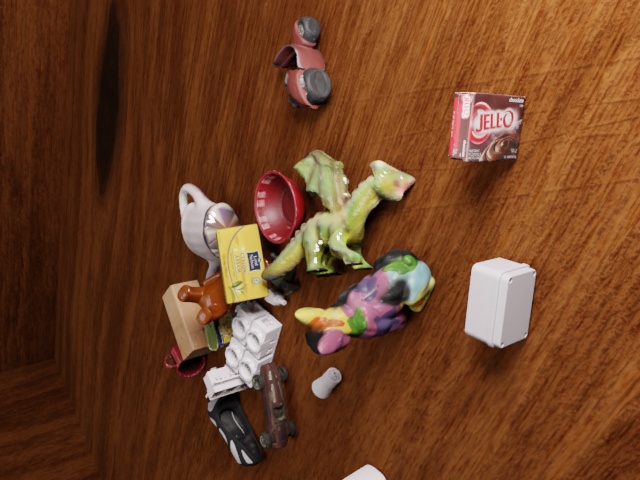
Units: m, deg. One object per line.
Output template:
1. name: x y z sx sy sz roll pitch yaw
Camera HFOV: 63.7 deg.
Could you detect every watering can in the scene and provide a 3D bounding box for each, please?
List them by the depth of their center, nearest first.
1. watering can: -0.292 0.015 1.382 0.105 0.344 0.224 -24 18 -36

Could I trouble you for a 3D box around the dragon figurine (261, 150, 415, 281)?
1. dragon figurine: 0.003 -0.050 0.997 0.408 0.244 0.122 -11 -8 41
